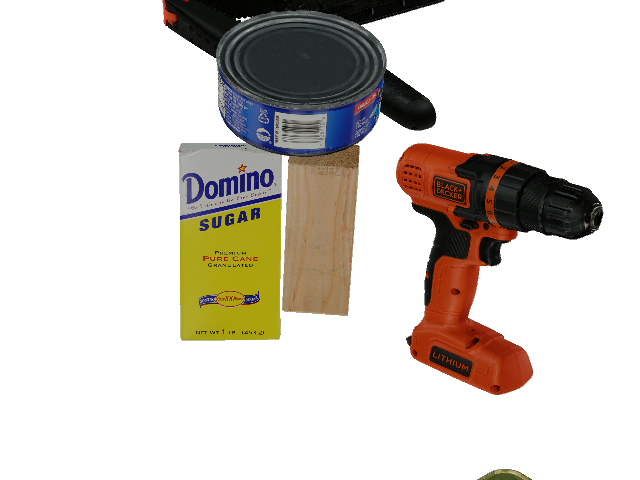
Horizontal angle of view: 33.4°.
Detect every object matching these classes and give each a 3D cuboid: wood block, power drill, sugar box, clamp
[{"bbox_3d":[0.000,-0.016,1.391,0.090,0.206,0.091,4,25,1],"label":"wood block"},{"bbox_3d":[0.137,0.024,0.853,0.057,0.188,0.185,-16,26,-39],"label":"power drill"},{"bbox_3d":[-0.081,0.001,0.966,0.093,0.176,0.048,-1,15,-5],"label":"sugar box"},{"bbox_3d":[-0.008,-0.142,0.743,0.210,0.164,0.036,4,-43,0],"label":"clamp"}]

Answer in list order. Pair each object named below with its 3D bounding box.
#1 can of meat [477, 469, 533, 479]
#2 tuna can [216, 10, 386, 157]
[{"bbox_3d":[0.139,0.252,0.884,0.101,0.084,0.058,-19,28,-33],"label":"can of meat"},{"bbox_3d":[-0.010,-0.081,0.545,0.086,0.034,0.086,2,43,-2],"label":"tuna can"}]
